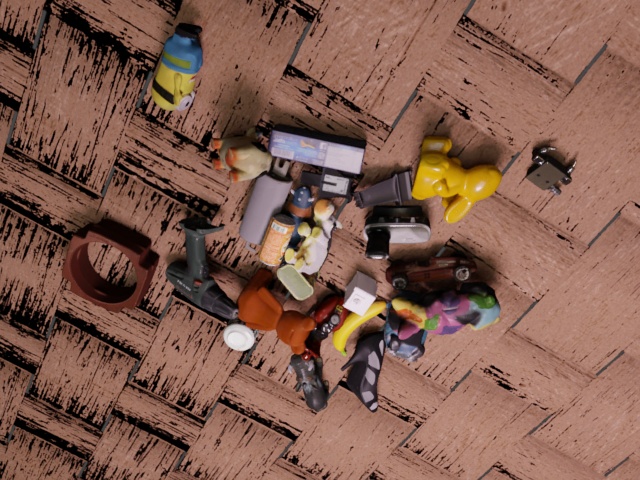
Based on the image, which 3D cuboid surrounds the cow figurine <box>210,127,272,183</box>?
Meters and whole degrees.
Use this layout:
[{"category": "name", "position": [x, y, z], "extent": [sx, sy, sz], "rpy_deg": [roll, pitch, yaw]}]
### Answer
[{"category": "cow figurine", "position": [-0.157, -0.180, 1.106], "extent": [0.127, 0.195, 0.085], "rpy_deg": [-9, 114, -26]}]

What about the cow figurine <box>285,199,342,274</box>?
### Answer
[{"category": "cow figurine", "position": [-0.001, -0.004, 1.191], "extent": [0.068, 0.098, 0.167], "rpy_deg": [31, 94, 40]}]

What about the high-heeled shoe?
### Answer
[{"category": "high-heeled shoe", "position": [0.140, 0.339, 1.384], "extent": [0.145, 0.086, 0.248], "rpy_deg": [-37, 130, -11]}]

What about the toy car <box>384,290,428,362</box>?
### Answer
[{"category": "toy car", "position": [0.199, 0.205, 1.269], "extent": [0.109, 0.161, 0.103], "rpy_deg": [19, 161, -13]}]

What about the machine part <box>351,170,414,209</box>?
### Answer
[{"category": "machine part", "position": [0.137, -0.101, 1.153], "extent": [0.139, 0.039, 0.084], "rpy_deg": [-15, 120, -13]}]

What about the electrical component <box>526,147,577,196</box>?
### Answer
[{"category": "electrical component", "position": [0.471, -0.144, 1.098], "extent": [0.102, 0.045, 0.078], "rpy_deg": [30, 145, -3]}]

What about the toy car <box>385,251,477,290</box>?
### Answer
[{"category": "toy car", "position": [0.246, 0.064, 1.205], "extent": [0.202, 0.089, 0.053], "rpy_deg": [-10, 109, 13]}]

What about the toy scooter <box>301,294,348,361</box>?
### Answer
[{"category": "toy scooter", "position": [-0.001, 0.219, 1.293], "extent": [0.075, 0.135, 0.184], "rpy_deg": [37, 114, -9]}]

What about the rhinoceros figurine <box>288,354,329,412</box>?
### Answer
[{"category": "rhinoceros figurine", "position": [-0.031, 0.358, 1.379], "extent": [0.073, 0.112, 0.190], "rpy_deg": [-8, 122, 15]}]

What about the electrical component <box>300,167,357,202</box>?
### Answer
[{"category": "electrical component", "position": [0.020, -0.130, 1.170], "extent": [0.119, 0.048, 0.074], "rpy_deg": [9, 116, 5]}]

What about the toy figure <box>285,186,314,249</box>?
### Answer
[{"category": "toy figure", "position": [-0.054, -0.054, 1.214], "extent": [0.064, 0.058, 0.154], "rpy_deg": [17, 113, -12]}]

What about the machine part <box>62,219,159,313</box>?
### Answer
[{"category": "machine part", "position": [-0.515, 0.064, 1.327], "extent": [0.201, 0.087, 0.201], "rpy_deg": [27, 116, -3]}]

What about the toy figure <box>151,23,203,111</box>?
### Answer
[{"category": "toy figure", "position": [-0.290, -0.350, 1.096], "extent": [0.089, 0.082, 0.180], "rpy_deg": [31, 125, 15]}]

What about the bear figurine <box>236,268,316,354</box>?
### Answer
[{"category": "bear figurine", "position": [-0.096, 0.170, 1.270], "extent": [0.196, 0.132, 0.120], "rpy_deg": [22, 117, 9]}]

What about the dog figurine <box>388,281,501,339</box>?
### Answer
[{"category": "dog figurine", "position": [0.254, 0.155, 1.157], "extent": [0.192, 0.219, 0.108], "rpy_deg": [-20, 76, 51]}]

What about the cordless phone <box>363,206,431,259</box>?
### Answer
[{"category": "cordless phone", "position": [0.162, -0.005, 1.133], "extent": [0.147, 0.184, 0.088], "rpy_deg": [1, 111, 9]}]

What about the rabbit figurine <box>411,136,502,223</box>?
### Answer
[{"category": "rabbit figurine", "position": [0.279, -0.116, 1.097], "extent": [0.173, 0.122, 0.162], "rpy_deg": [6, 121, 5]}]

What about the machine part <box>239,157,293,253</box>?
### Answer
[{"category": "machine part", "position": [-0.123, -0.077, 1.202], "extent": [0.079, 0.079, 0.243], "rpy_deg": [23, 118, -3]}]

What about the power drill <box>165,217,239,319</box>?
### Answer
[{"category": "power drill", "position": [-0.267, 0.058, 1.255], "extent": [0.232, 0.086, 0.207], "rpy_deg": [19, 117, 34]}]

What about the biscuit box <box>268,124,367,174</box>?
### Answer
[{"category": "biscuit box", "position": [-0.006, -0.194, 1.136], "extent": [0.203, 0.063, 0.059], "rpy_deg": [13, 117, 3]}]
